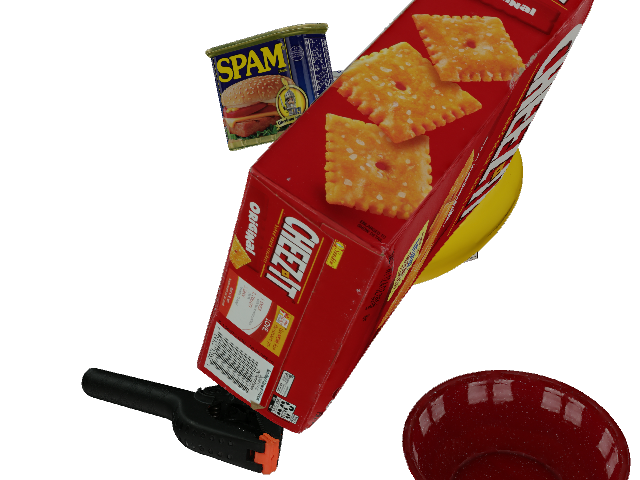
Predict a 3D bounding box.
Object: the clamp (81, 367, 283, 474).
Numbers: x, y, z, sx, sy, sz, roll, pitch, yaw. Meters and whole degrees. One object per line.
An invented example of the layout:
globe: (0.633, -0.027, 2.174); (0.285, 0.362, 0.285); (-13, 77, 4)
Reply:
clamp: (-0.088, 0.144, 0.927); (0.164, 0.036, 0.210); (-6, 18, -40)

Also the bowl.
bowl: (0.140, 0.167, 0.780); (0.162, 0.055, 0.162); (-1, 35, 0)

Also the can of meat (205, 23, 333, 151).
can of meat: (-0.036, -0.121, 0.856); (0.102, 0.084, 0.057); (-8, 6, 35)

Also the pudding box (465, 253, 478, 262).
pudding box: (0.166, 0.010, 1.595); (0.113, 0.039, 0.090); (-18, 28, -21)

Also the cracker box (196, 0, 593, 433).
cracker box: (0.038, -0.029, 0.517); (0.072, 0.213, 0.164); (34, -36, 10)

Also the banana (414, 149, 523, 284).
banana: (0.093, -0.023, 0.733); (0.070, 0.037, 0.197); (24, 50, 16)

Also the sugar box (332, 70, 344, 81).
sugar box: (0.019, -0.081, 1.074); (0.048, 0.176, 0.093); (5, 12, 18)
